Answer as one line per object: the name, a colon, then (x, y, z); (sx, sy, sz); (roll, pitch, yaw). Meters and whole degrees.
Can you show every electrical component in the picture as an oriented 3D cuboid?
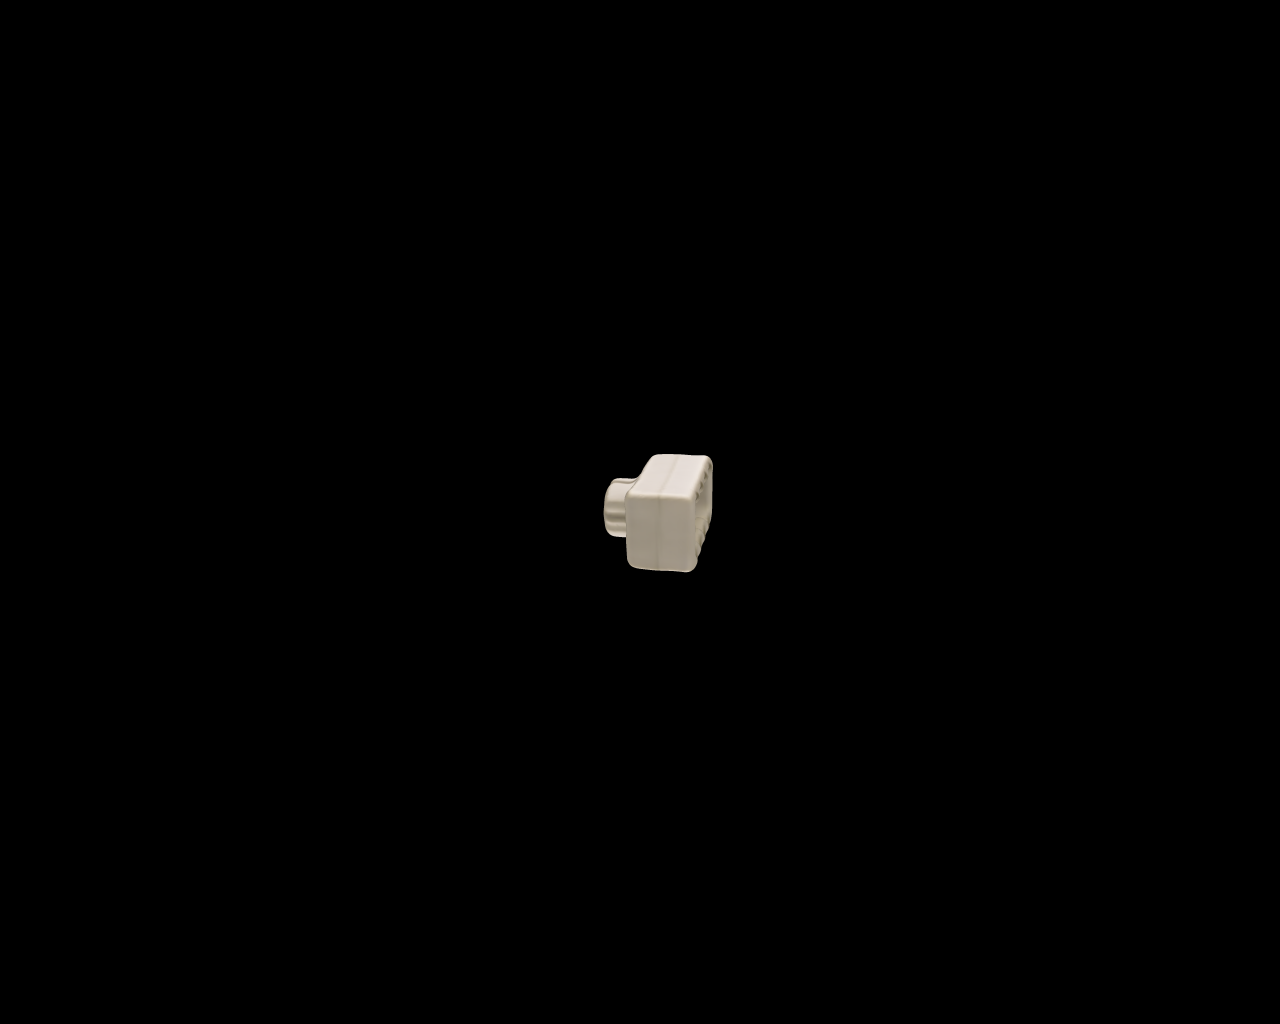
electrical component: (0.001, -0.003, 0.650); (0.076, 0.047, 0.083); (4, 21, 11)
